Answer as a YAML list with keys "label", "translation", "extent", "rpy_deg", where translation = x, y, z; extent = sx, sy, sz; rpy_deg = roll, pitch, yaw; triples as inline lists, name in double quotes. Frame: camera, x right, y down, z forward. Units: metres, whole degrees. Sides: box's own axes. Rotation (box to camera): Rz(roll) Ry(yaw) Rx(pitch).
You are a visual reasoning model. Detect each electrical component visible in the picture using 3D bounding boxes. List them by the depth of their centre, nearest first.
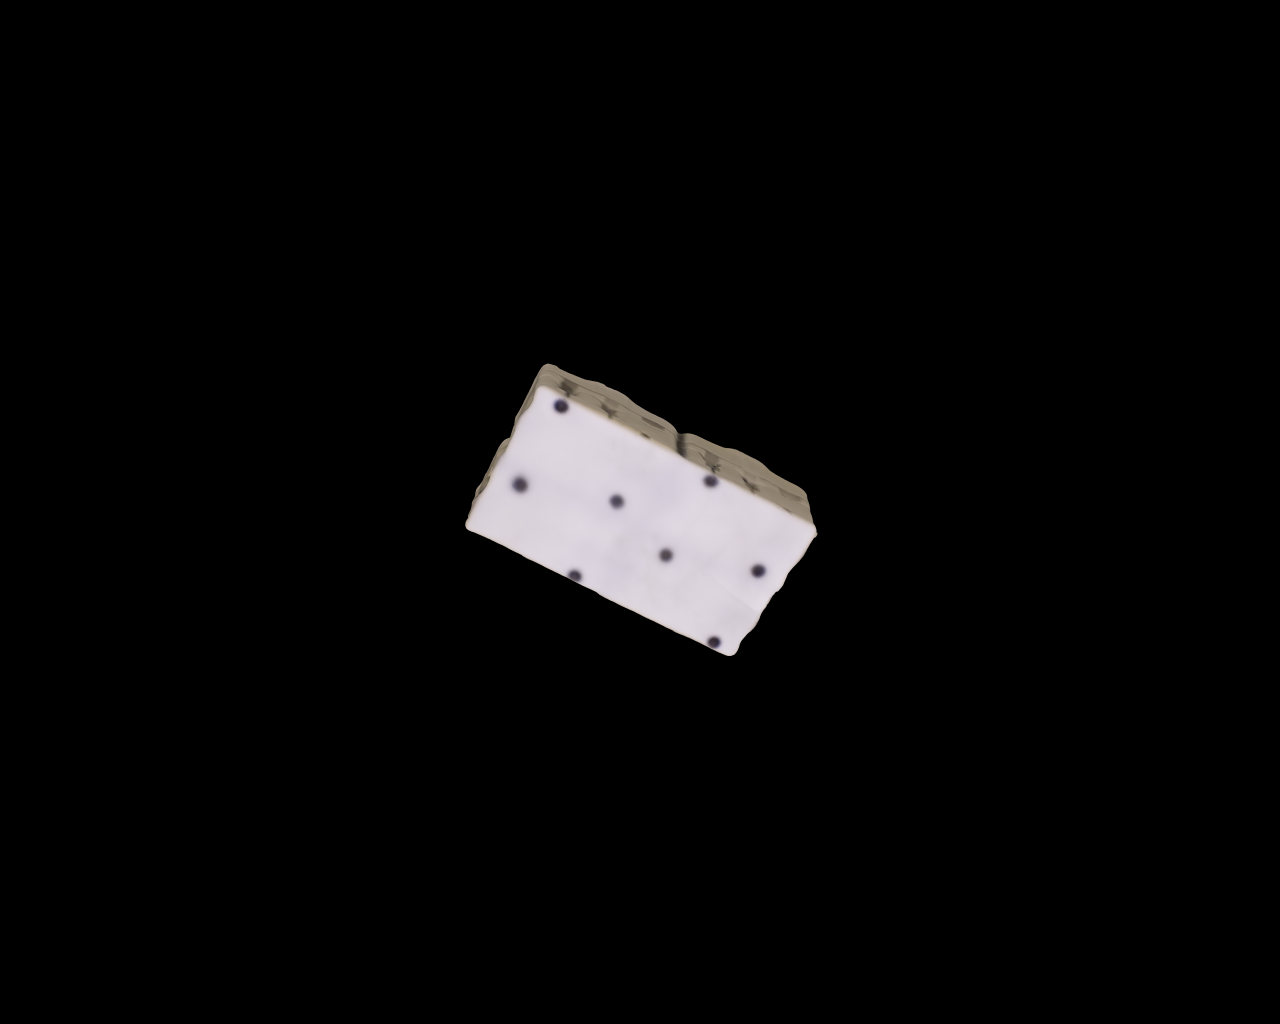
- label: "electrical component"
  translation: [0.001, -0.003, 0.650]
  extent: [0.186, 0.105, 0.060]
  rpy_deg: [26, 21, -11]
